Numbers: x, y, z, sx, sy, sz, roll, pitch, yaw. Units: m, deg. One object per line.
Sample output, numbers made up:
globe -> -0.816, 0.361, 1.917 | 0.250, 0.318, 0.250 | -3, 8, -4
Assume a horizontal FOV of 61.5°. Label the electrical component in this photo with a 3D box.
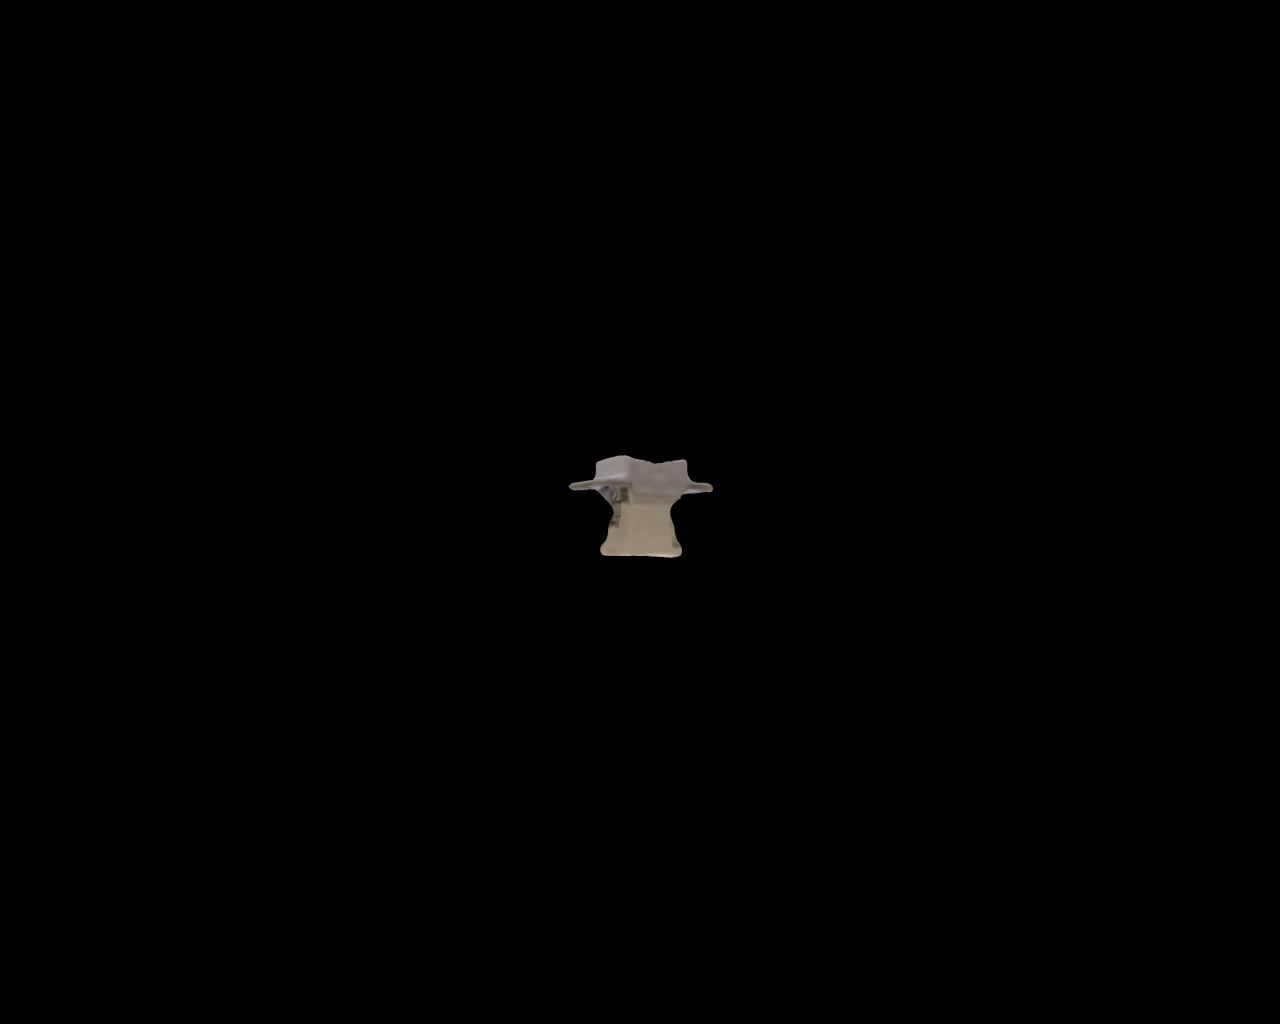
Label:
electrical component -> 0.001, -0.003, 0.650 | 0.081, 0.063, 0.042 | 2, -4, -31
